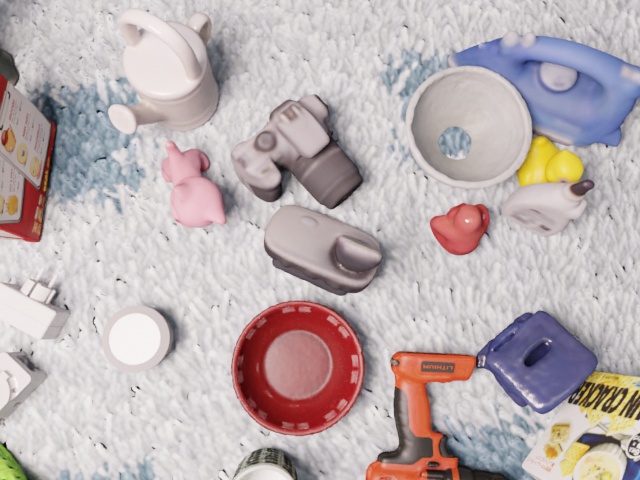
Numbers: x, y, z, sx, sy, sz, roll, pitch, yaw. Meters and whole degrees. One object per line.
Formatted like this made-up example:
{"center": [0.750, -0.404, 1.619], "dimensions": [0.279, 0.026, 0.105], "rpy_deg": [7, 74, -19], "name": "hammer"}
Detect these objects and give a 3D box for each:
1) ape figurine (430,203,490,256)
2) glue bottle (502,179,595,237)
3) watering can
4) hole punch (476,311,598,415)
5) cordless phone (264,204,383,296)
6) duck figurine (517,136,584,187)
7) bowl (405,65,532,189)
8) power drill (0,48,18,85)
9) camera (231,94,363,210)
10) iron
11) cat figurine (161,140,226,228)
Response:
{"center": [0.184, -0.021, 0.737], "dimensions": [0.078, 0.092, 0.076], "rpy_deg": [5, 81, -3], "name": "ape figurine"}
{"center": [0.290, -0.047, 0.707], "dimensions": [0.078, 0.173, 0.037], "rpy_deg": [31, 81, 2], "name": "glue bottle"}
{"center": [-0.185, -0.204, 0.690], "dimensions": [0.101, 0.194, 0.173], "rpy_deg": [9, 81, -2], "name": "watering can"}
{"center": [0.268, 0.151, 0.716], "dimensions": [0.109, 0.091, 0.101], "rpy_deg": [-39, 85, -8], "name": "hole punch"}
{"center": [0.006, 0.002, 0.675], "dimensions": [0.147, 0.185, 0.094], "rpy_deg": [20, 80, 0], "name": "cordless phone"}
{"center": [0.313, -0.094, 0.760], "dimensions": [0.077, 0.086, 0.104], "rpy_deg": [-20, 83, -6], "name": "duck figurine"}
{"center": [0.189, -0.140, 0.765], "dimensions": [0.167, 0.074, 0.167], "rpy_deg": [1, 81, -3], "name": "bowl"}
{"center": [-0.454, -0.217, 0.668], "dimensions": [0.075, 0.208, 0.230], "rpy_deg": [31, 81, 2], "name": "power drill"}
{"center": [-0.021, -0.099, 0.732], "dimensions": [0.143, 0.100, 0.137], "rpy_deg": [-41, 86, -9], "name": "camera"}
{"center": [0.304, -0.220, 0.751], "dimensions": [0.258, 0.141, 0.119], "rpy_deg": [20, 80, 0], "name": "iron"}
{"center": [-0.160, -0.064, 0.709], "dimensions": [0.067, 0.117, 0.128], "rpy_deg": [-24, 83, -7], "name": "cat figurine"}
